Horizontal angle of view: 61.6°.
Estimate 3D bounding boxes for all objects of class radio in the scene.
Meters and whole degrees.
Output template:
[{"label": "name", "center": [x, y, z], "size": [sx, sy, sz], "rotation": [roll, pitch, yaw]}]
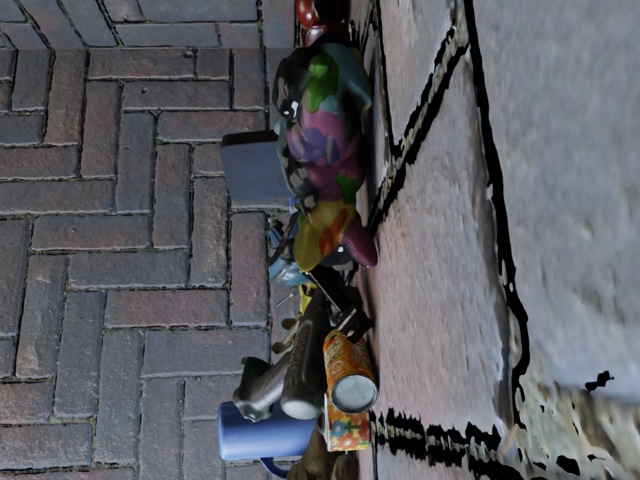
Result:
[{"label": "radio", "center": [-0.085, -0.158, 1.118], "size": [0.073, 0.230, 0.130], "rotation": [-96, 0, -60]}]

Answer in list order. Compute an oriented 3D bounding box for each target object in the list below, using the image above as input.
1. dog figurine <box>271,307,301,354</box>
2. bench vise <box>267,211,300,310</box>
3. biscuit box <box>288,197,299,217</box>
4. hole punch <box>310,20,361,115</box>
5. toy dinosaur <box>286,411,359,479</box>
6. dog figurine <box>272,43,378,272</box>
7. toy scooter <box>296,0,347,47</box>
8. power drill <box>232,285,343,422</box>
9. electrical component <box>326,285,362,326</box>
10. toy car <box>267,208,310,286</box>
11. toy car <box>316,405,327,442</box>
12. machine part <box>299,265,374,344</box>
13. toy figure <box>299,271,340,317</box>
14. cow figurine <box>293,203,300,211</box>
[{"label": "dog figurine", "center": [0.001, 0.163, 1.119], "size": [0.190, 0.121, 0.172], "rotation": [-57, 7, 37]}, {"label": "bench vise", "center": [-0.070, 0.046, 1.414], "size": [0.240, 0.129, 0.224], "rotation": [57, -147, -12]}, {"label": "biscuit box", "center": [-0.022, -0.066, 1.174], "size": [0.203, 0.063, 0.059], "rotation": [-143, 51, -71]}, {"label": "hole punch", "center": [0.007, -0.199, 0.707], "size": [0.142, 0.092, 0.116], "rotation": [87, -176, -59]}, {"label": "toy dinosaur", "center": [0.005, 0.398, 0.867], "size": [0.198, 0.105, 0.471], "rotation": [85, -168, -64]}, {"label": "dog figurine", "center": [0.009, -0.075, 0.586], "size": [0.191, 0.108, 0.219], "rotation": [100, 164, -62]}, {"label": "toy scooter", "center": [0.005, -0.313, 0.781], "size": [0.135, 0.075, 0.183], "rotation": [127, 138, -85]}, {"label": "power drill", "center": [-0.041, 0.179, 0.832], "size": [0.207, 0.086, 0.232], "rotation": [-35, 30, 34]}, {"label": "electrical component", "center": [0.032, 0.094, 0.740], "size": [0.102, 0.045, 0.078], "rotation": [-98, 9, -66]}, {"label": "toy car", "center": [-0.014, 0.014, 0.889], "size": [0.109, 0.103, 0.161], "rotation": [-40, 23, 58]}, {"label": "toy car", "center": [0.024, 0.221, 0.839], "size": [0.202, 0.056, 0.073], "rotation": [-90, 7, -48]}, {"label": "machine part", "center": [0.015, 0.061, 0.651], "size": [0.084, 0.039, 0.139], "rotation": [54, -179, -46]}, {"label": "toy figure", "center": [0.005, 0.129, 0.958], "size": [0.089, 0.082, 0.180], "rotation": [-179, 92, -76]}, {"label": "cow figurine", "center": [-0.002, -0.003, 1.025], "size": [0.194, 0.085, 0.127], "rotation": [91, 170, -49]}]
